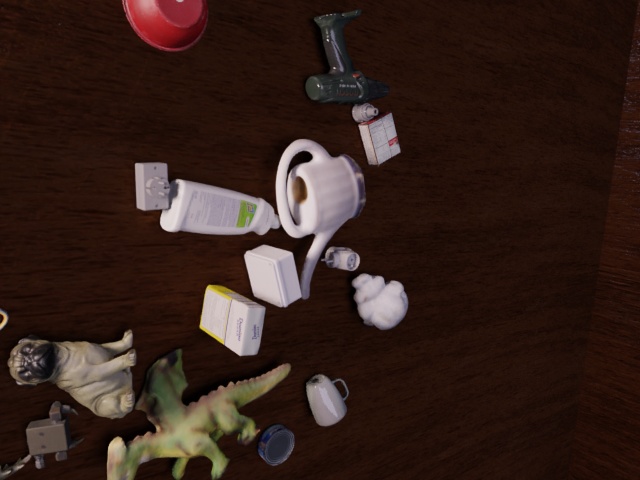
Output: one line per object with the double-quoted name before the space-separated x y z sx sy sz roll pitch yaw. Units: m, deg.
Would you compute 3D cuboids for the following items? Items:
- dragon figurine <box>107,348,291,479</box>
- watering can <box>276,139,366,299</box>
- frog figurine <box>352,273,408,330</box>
"dragon figurine" -0.246 0.327 1.035 0.418 0.122 0.239 -46 116 -34
"watering can" 0.004 -0.058 1.158 0.226 0.104 0.343 -19 109 -37
"frog figurine" 0.154 0.147 1.313 0.138 0.125 0.156 -29 130 -10
